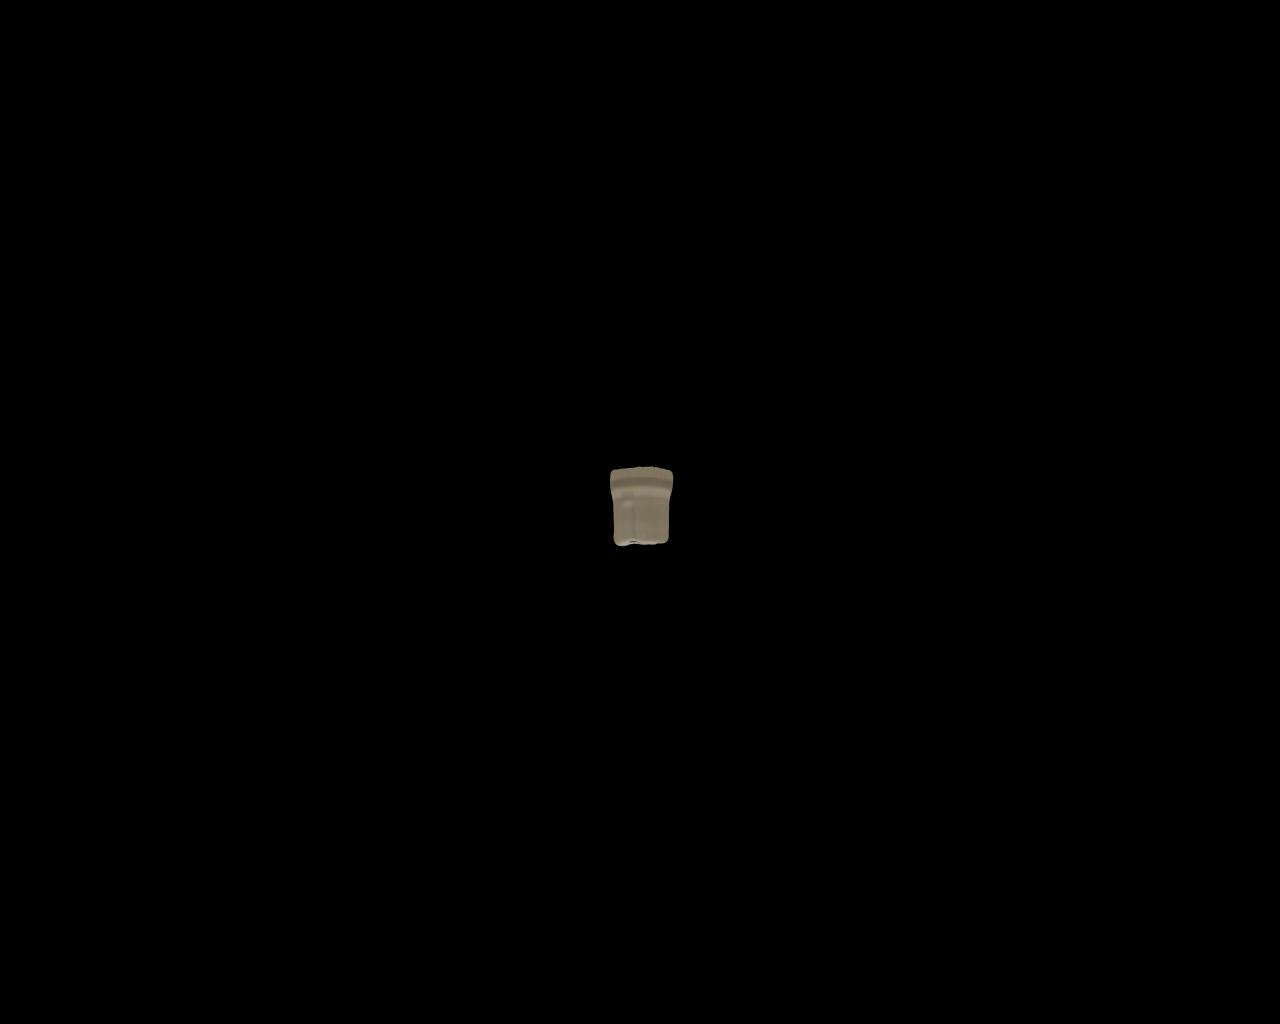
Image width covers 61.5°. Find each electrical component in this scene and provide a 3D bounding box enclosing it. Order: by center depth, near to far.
[{"bbox_3d":[0.001,-0.003,0.650,0.040,0.046,0.040,0,-10,0],"label":"electrical component"}]
